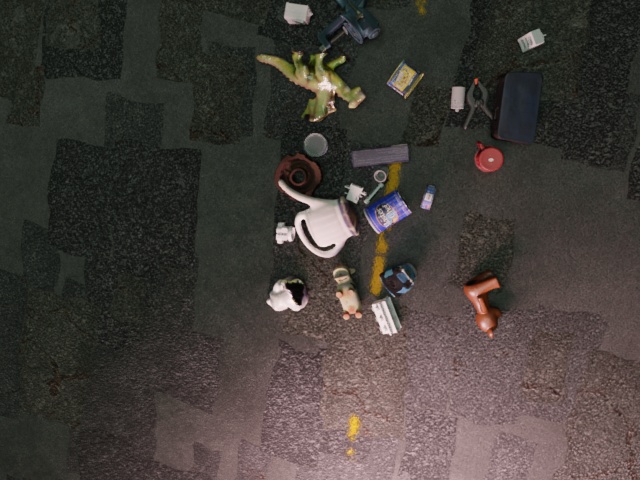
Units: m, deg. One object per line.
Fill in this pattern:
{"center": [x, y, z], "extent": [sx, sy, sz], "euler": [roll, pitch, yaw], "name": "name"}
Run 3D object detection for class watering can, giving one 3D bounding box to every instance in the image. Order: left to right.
{"center": [0.006, -0.093, 1.844], "extent": [0.223, 0.106, 0.342], "euler": [-20, 113, 14], "name": "watering can"}

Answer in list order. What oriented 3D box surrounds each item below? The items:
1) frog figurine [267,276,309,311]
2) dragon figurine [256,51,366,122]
{"center": [-0.122, 0.213, 1.941], "extent": [0.137, 0.125, 0.156], "euler": [40, 140, -5], "name": "frog figurine"}
{"center": [-0.032, -0.540, 1.825], "extent": [0.410, 0.124, 0.240], "euler": [6, 107, 19], "name": "dragon figurine"}
